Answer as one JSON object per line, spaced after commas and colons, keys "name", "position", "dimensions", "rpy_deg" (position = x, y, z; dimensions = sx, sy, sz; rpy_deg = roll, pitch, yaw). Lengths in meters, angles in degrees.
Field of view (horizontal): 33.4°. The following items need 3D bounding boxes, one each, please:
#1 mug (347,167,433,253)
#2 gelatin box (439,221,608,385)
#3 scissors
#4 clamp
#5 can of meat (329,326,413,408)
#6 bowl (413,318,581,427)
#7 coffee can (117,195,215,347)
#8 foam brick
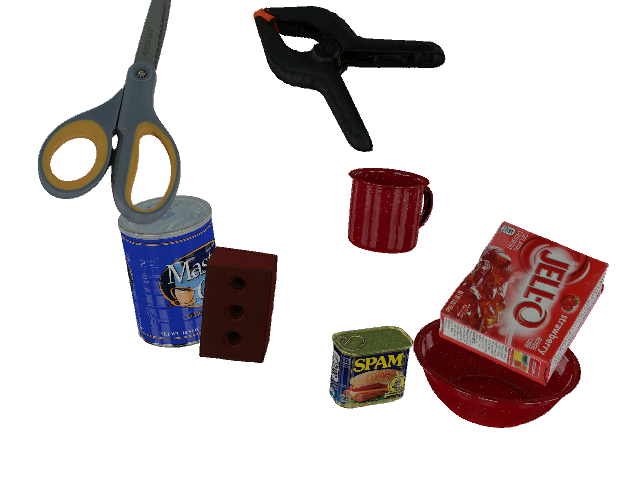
{"name": "mug", "position": [0.084, -0.036, 1.241], "dimensions": [0.117, 0.081, 0.093], "rpy_deg": [-8, 21, -39]}
{"name": "gelatin box", "position": [0.126, 0.036, 0.661], "dimensions": [0.073, 0.089, 0.030], "rpy_deg": [25, -34, 24]}
{"name": "scissors", "position": [-0.135, -0.098, 0.692], "dimensions": [0.096, 0.202, 0.016], "rpy_deg": [-3, -29, -12]}
{"name": "clamp", "position": [0.020, -0.162, 0.930], "dimensions": [0.120, 0.172, 0.039], "rpy_deg": [-40, -22, -20]}
{"name": "can of meat", "position": [0.063, 0.164, 1.375], "dimensions": [0.102, 0.084, 0.057], "rpy_deg": [-5, 26, -21]}
{"name": "bowl", "position": [0.168, 0.134, 1.040], "dimensions": [0.162, 0.055, 0.162], "rpy_deg": [4, 26, -2]}
{"name": "coffee can", "position": [-0.164, 0.033, 1.192], "dimensions": [0.103, 0.140, 0.103], "rpy_deg": [-5, 25, 2]}
{"name": "foam brick", "position": [-0.065, 0.050, 0.848], "dimensions": [0.053, 0.078, 0.051], "rpy_deg": [6, 13, 2]}
